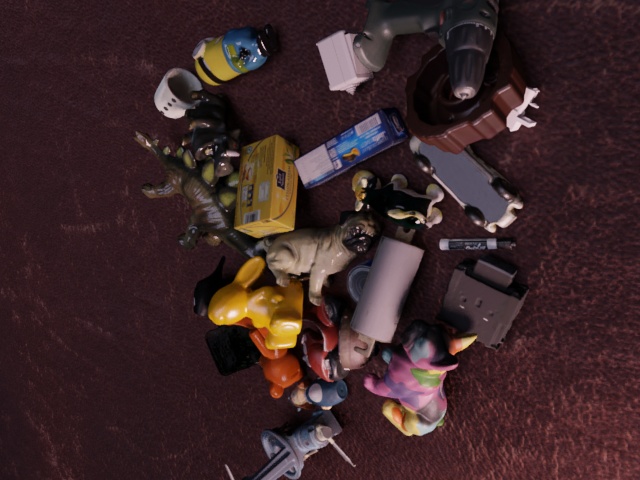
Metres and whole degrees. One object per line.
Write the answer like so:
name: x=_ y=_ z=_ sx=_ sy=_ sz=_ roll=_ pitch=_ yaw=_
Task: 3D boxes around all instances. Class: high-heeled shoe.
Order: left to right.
high-heeled shoe: x=-0.225 y=0.136 z=1.126 sx=0.086 sy=0.145 sz=0.248 roll=15 pitch=146 yaw=-1

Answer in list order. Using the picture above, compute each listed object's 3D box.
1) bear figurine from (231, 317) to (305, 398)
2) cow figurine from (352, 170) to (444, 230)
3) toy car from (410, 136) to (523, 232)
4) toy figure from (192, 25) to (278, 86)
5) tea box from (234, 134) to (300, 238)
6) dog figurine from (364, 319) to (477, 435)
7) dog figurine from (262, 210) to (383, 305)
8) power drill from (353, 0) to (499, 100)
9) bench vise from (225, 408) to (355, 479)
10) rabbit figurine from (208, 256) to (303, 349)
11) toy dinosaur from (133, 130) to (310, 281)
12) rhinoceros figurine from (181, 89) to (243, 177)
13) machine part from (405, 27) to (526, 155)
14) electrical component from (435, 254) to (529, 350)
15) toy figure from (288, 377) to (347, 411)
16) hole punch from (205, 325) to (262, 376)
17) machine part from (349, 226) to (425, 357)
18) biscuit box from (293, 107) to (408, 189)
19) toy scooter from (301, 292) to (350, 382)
bear figurine: x=-0.108 y=0.217 z=1.125 sx=0.132 sy=0.120 sz=0.195 roll=6 pitch=114 yaw=37
cow figurine: x=0.112 y=-0.065 z=0.887 sx=0.168 sy=0.098 sz=0.068 roll=20 pitch=122 yaw=28
toy car: x=0.222 y=-0.100 z=0.825 sx=0.202 sy=0.056 sz=0.073 roll=48 pitch=120 yaw=11
toy figure: x=-0.161 y=-0.342 z=0.999 sx=0.180 sy=0.082 sz=0.089 roll=0 pitch=103 yaw=32
tea box: x=-0.098 y=-0.098 z=0.995 sx=0.098 sy=0.068 sz=0.169 roll=-10 pitch=67 yaw=37
dog figurine: x=0.183 y=0.226 z=0.894 sx=0.191 sy=0.108 sz=0.219 roll=53 pitch=141 yaw=2
dog figurine: x=0.000 y=-0.004 z=0.972 sx=0.172 sy=0.121 sz=0.190 roll=28 pitch=119 yaw=-9
power drill: x=0.147 y=-0.292 z=0.750 sx=0.207 sy=0.086 sz=0.232 roll=4 pitch=74 yaw=49
bench vise: x=-0.070 y=0.444 z=1.105 sx=0.224 sy=0.240 sz=0.128 roll=-23 pitch=95 yaw=54
rabbit figurine: x=-0.119 y=0.114 z=0.999 sx=0.121 sy=0.173 sz=0.162 roll=103 pitch=168 yaw=-67
toy dinosaur: x=-0.215 y=-0.063 z=1.115 sx=0.471 sy=0.105 sz=0.198 roll=47 pitch=122 yaw=0
rhinoceros figurine: x=-0.206 y=-0.204 z=1.034 sx=0.073 sy=0.112 sz=0.190 roll=-51 pitch=42 yaw=44
machine part: x=0.201 y=-0.210 z=0.756 sx=0.179 sy=0.056 sz=0.179 roll=-22 pitch=57 yaw=37
electrical component: x=0.261 y=0.092 z=0.859 sx=0.115 sy=0.058 sz=0.134 roll=25 pitch=119 yaw=24
toy figure: x=-0.013 y=0.321 z=1.127 sx=0.154 sy=0.064 sz=0.057 roll=-22 pitch=128 yaw=36
hole punch: x=-0.180 y=0.228 z=1.206 sx=0.116 sy=0.092 sz=0.142 roll=-20 pitch=90 yaw=7
machine part: x=0.113 y=0.082 z=0.910 sx=0.079 sy=0.079 sz=0.243 roll=20 pitch=92 yaw=29
biscuit box: x=0.050 y=-0.155 z=0.922 sx=0.203 sy=0.063 sz=0.059 roll=-23 pitch=90 yaw=37
toy scooter: x=-0.006 y=0.187 z=1.067 sx=0.135 sy=0.075 sz=0.183 roll=7 pitch=106 yaw=35
